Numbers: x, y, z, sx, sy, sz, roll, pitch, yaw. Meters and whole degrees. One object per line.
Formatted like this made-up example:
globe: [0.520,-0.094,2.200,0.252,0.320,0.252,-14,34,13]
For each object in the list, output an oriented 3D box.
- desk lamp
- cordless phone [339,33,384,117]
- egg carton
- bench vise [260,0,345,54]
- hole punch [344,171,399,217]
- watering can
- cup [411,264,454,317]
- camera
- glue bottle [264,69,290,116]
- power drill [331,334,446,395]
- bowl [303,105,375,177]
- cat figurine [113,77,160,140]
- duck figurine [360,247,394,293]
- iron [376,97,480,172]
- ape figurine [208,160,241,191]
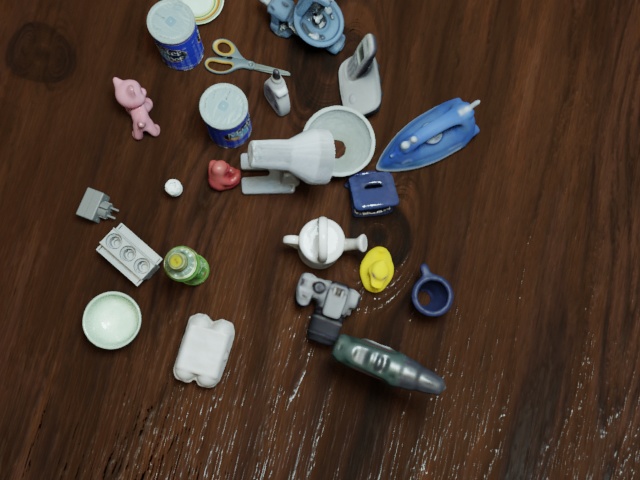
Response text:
desk lamp: [-0.075,-0.165,1.238,0.203,0.213,0.118,-4,82,-4]
cordless phone: [0.099,-0.368,1.292,0.094,0.185,0.147,-10,83,-5]
egg carton: [-0.250,0.240,1.244,0.107,0.069,0.150,15,82,-2]
bench vise: [-0.038,-0.506,1.283,0.207,0.219,0.121,7,82,-3]
hole punch: [0.118,-0.110,1.306,0.108,0.091,0.101,-8,83,-5]
watering can: [0.011,0.002,1.231,0.173,0.194,0.101,-19,84,-6]
cup: [0.238,0.113,1.283,0.092,0.095,0.118,-15,84,-6]
camera: [0.006,0.155,1.258,0.143,0.100,0.137,18,81,-1]
glue bottle: [-0.096,-0.340,1.280,0.037,0.173,0.078,-33,85,-7]
power drill: [0.133,0.259,1.198,0.229,0.208,0.076,20,81,-1]
bowl: [0.041,-0.220,1.324,0.167,0.074,0.167,1,82,-4]
cat figurine: [-0.414,-0.301,1.280,0.067,0.117,0.128,-19,84,-6]
duck figurine: [0.132,0.065,1.286,0.077,0.086,0.104,12,82,-2]
iron: [0.248,-0.239,1.307,0.258,0.141,0.118,-31,85,-7]
ape figurine: [-0.221,-0.152,1.287,0.076,0.092,0.078,-41,87,-8]
